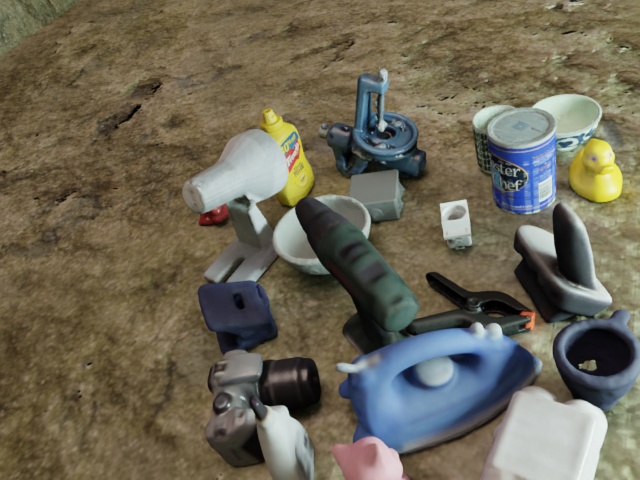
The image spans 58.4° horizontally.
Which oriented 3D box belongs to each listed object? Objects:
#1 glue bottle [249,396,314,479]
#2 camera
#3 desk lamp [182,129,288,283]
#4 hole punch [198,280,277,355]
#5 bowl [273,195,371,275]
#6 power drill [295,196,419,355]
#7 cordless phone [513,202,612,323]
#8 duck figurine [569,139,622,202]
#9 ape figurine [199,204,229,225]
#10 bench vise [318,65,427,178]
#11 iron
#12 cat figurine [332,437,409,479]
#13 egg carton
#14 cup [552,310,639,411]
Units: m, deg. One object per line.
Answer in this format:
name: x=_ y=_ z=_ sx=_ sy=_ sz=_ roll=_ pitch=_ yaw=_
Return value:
glue bottle: x=-0.047 y=0.230 z=0.663 sx=0.037 sy=0.173 sz=0.078 roll=-10 pitch=42 yaw=12
camera: x=-0.073 y=0.205 z=0.757 sx=0.136 sy=0.101 sz=0.143 roll=-12 pitch=41 yaw=11
desk lamp: x=-0.136 y=-0.054 z=0.978 sx=0.117 sy=0.214 sz=0.203 roll=15 pitch=52 yaw=34
hole punch: x=-0.129 y=0.108 z=0.892 sx=0.101 sy=0.091 sz=0.108 roll=-25 pitch=41 yaw=-5
bowl: x=0.009 y=0.003 z=0.962 sx=0.167 sy=0.075 sz=0.167 roll=-11 pitch=41 yaw=11
power drill: x=0.052 y=0.066 z=0.774 sx=0.076 sy=0.209 sz=0.228 roll=-33 pitch=42 yaw=-13
cordless phone: x=0.313 y=0.005 z=0.751 sx=0.094 sy=0.185 sz=0.147 roll=-22 pitch=41 yaw=-1
duck figurine: x=0.440 y=-0.123 z=0.914 sx=0.077 sy=0.086 sz=0.104 roll=-14 pitch=41 yaw=8
ape figurine: x=-0.219 y=-0.076 z=1.129 sx=0.076 sy=0.092 sz=0.077 roll=-32 pitch=42 yaw=-13
bench vise: x=0.080 y=-0.207 z=1.051 sx=0.207 sy=0.220 sz=0.121 roll=-4 pitch=43 yaw=19
iron: x=0.143 y=0.154 z=0.691 sx=0.258 sy=0.142 sz=0.118 roll=-20 pitch=41 yaw=1
cat figurine: x=0.072 y=0.267 z=0.616 sx=0.067 sy=0.118 sz=0.127 roll=-34 pitch=42 yaw=-15
egg carton: x=0.241 y=0.232 z=0.621 sx=0.107 sy=0.069 sz=0.150 roll=12 pitch=50 yaw=32
cup: x=0.324 y=0.144 z=0.664 sx=0.091 sy=0.095 sz=0.118 roll=23 pitch=57 yaw=39
